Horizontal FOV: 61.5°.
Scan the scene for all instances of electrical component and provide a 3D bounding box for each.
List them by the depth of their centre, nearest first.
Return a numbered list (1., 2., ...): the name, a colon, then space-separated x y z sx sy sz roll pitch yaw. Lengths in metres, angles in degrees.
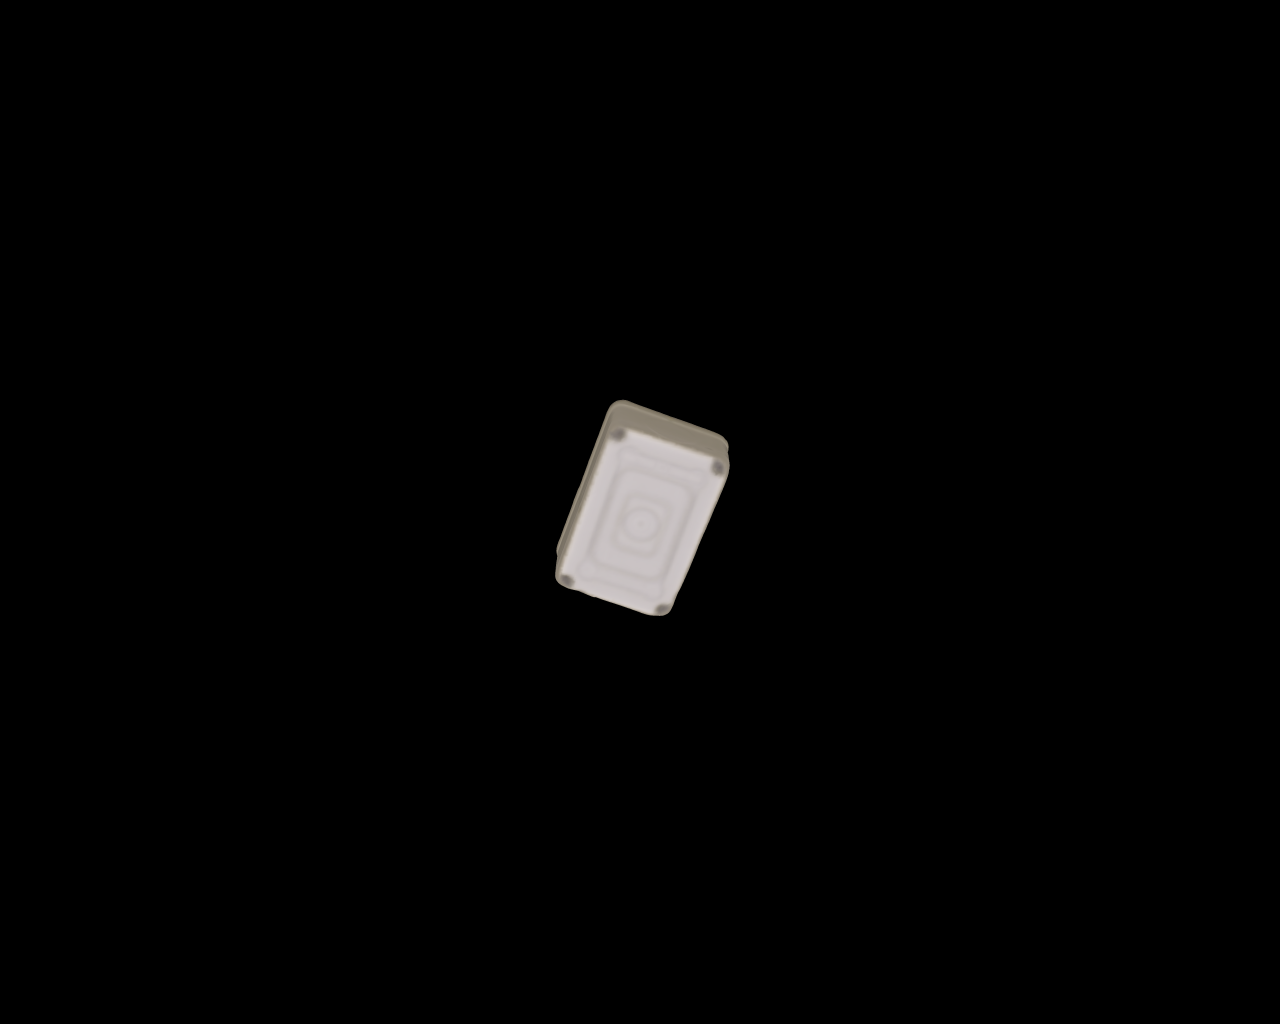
1. electrical component: 0.001 -0.003 0.650 0.078 0.113 0.057 19 20 -7
